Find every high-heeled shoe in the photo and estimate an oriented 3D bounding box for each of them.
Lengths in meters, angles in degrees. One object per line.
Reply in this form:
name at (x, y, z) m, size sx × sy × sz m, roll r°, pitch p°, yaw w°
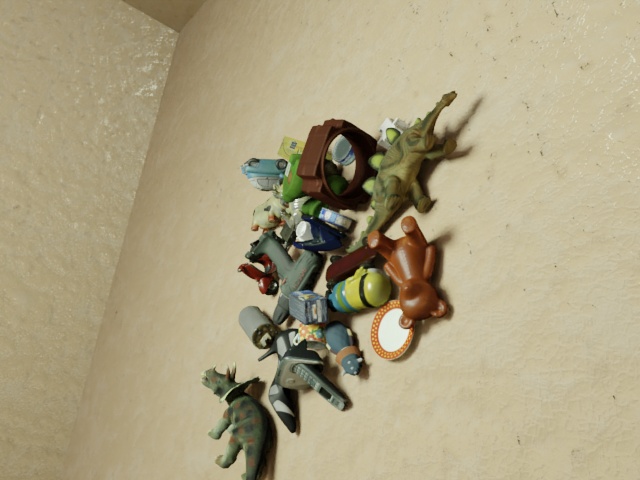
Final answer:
high-heeled shoe at (-0.067, 0.349, 1.367) m, size 0.145 × 0.086 × 0.249 m, roll -30°, pitch 60°, yaw 2°

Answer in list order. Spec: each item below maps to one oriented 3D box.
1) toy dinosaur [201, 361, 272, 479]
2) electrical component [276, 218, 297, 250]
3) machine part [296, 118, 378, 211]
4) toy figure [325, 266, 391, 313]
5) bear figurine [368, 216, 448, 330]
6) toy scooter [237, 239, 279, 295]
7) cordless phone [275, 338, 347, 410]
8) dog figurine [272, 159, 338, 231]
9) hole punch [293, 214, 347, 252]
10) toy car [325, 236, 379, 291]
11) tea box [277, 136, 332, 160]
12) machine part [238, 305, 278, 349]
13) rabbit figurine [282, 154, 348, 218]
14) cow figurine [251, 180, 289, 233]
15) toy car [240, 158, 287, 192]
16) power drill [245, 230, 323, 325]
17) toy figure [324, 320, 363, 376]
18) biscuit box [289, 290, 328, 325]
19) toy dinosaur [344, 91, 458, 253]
toy dinosaur at (-0.191, 0.488, 1.403) m, size 0.405 × 0.131 × 0.192 m, roll 43°, pitch 108°, yaw 48°
electrical component at (-0.102, -0.026, 1.624) m, size 0.102 × 0.045 × 0.078 m, roll -56°, pitch 34°, yaw 17°
machine part at (0.053, -0.188, 1.357) m, size 0.087 × 0.201 × 0.201 m, roll 12°, pitch 81°, yaw 52°
toy figure at (0.089, 0.126, 1.241) m, size 0.180 × 0.082 × 0.089 m, roll -29°, pitch 61°, yaw 38°
bear figurine at (0.181, 0.071, 1.101) m, size 0.120 × 0.131 × 0.196 m, roll -23°, pitch 45°, yaw 27°
toy scooter at (-0.182, 0.068, 1.601) m, size 0.075 × 0.135 × 0.184 m, roll -30°, pitch 47°, yaw 45°
cordless phone at (-0.013, 0.339, 1.262) m, size 0.184 × 0.089 × 0.146 m, roll 40°, pitch 141°, yaw 21°
dog figurine at (-0.016, -0.121, 1.532) m, size 0.191 × 0.172 × 0.121 m, roll -24°, pitch 10°, yaw 15°
hole punch at (-0.003, -0.004, 1.390) m, size 0.092 × 0.116 × 0.142 m, roll -67°, pitch 16°, yaw -5°
toy car at (0.081, 0.061, 1.311) m, size 0.202 × 0.053 × 0.089 m, roll -32°, pitch 38°, yaw 47°
tea box at (-0.048, -0.257, 1.633) m, size 0.170 × 0.098 × 0.068 m, roll 30°, pitch 97°, yaw 54°
machine part at (-0.177, 0.245, 1.526) m, size 0.079 × 0.079 × 0.243 m, roll -67°, pitch 23°, yaw 2°
rabbit figurine at (-0.007, -0.138, 1.438) m, size 0.121 × 0.170 × 0.159 m, roll -140°, pitch 64°, yaw -68°
cow figurine at (-0.140, -0.103, 1.691) m, size 0.195 × 0.085 × 0.127 m, roll -28°, pitch 56°, yaw 46°
toy car at (-0.170, -0.205, 1.708) m, size 0.109 × 0.162 × 0.102 m, roll 177°, pitch 90°, yaw -66°
power drill at (-0.114, 0.089, 1.485) m, size 0.207 × 0.086 × 0.232 m, roll 43°, pitch 102°, yaw 28°
toy figure at (0.058, 0.251, 1.233) m, size 0.064 × 0.058 × 0.155 m, roll -58°, pitch 39°, yaw 25°
biscuit box at (-0.032, 0.164, 1.332) m, size 0.203 × 0.059 × 0.062 m, roll -179°, pitch 84°, yaw -76°
toy dinosaur at (0.179, -0.136, 1.249) m, size 0.471 × 0.105 × 0.199 m, roll -61°, pitch 26°, yaw 20°
